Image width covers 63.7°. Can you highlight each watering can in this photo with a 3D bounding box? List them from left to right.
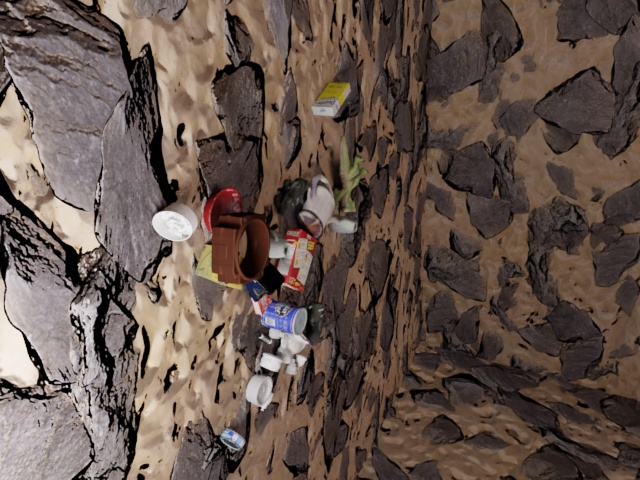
[{"bbox_3d":[0.006,-0.105,2.089,0.229,0.104,0.340,-63,149,-30],"label":"watering can"}]

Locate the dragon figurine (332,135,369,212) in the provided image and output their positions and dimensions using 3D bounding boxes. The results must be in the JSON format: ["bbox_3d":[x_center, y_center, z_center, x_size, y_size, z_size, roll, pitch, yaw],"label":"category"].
[{"bbox_3d":[0.098,-0.252,2.249,0.246,0.123,0.403,-62,150,-17],"label":"dragon figurine"}]

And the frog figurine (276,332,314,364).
[{"bbox_3d":[-0.125,0.421,2.046,0.160,0.124,0.135,-38,156,-3],"label":"frog figurine"}]
